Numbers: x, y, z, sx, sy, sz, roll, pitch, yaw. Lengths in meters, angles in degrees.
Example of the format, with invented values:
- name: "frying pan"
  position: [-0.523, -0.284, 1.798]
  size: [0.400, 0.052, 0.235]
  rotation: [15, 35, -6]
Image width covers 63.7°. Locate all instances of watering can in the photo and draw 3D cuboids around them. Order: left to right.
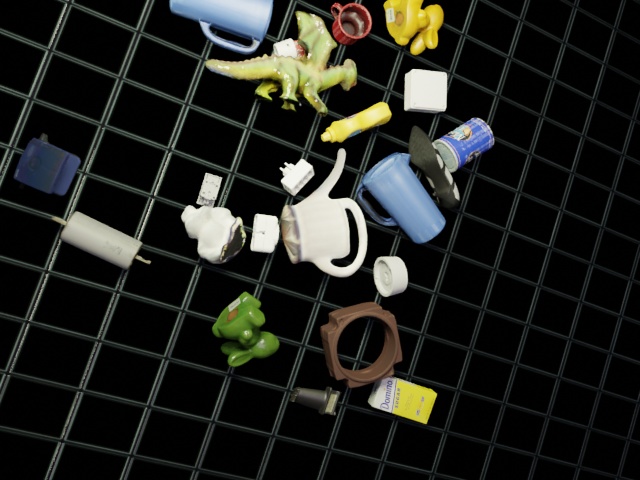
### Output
- name: "watering can"
  position: [0.004, -0.069, 1.364]
  size: [0.225, 0.103, 0.351]
  rotation: [-7, 78, -13]

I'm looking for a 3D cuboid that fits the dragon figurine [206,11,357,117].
- name: "dragon figurine"
  position: [-0.065, -0.457, 1.304]
  size: [0.408, 0.123, 0.243]
  rotation: [19, 89, -34]

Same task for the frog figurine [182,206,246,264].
- name: "frog figurine"
  position: [-0.274, -0.018, 1.296]
  size: [0.160, 0.122, 0.137]
  rotation: [19, 96, 21]
